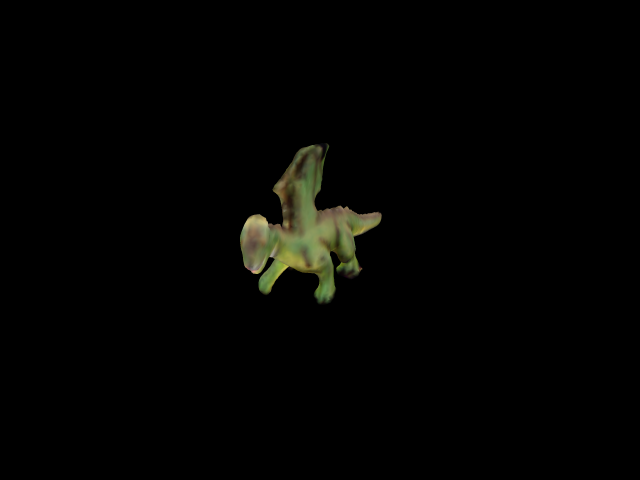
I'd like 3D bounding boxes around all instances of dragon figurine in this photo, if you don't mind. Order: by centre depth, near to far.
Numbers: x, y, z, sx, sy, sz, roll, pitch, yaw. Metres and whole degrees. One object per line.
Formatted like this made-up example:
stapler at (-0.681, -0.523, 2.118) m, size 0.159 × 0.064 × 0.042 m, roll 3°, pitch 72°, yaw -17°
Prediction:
dragon figurine at (0.003, -0.043, 0.850) m, size 0.123 × 0.237 × 0.417 m, roll 18°, pitch 37°, yaw 26°
